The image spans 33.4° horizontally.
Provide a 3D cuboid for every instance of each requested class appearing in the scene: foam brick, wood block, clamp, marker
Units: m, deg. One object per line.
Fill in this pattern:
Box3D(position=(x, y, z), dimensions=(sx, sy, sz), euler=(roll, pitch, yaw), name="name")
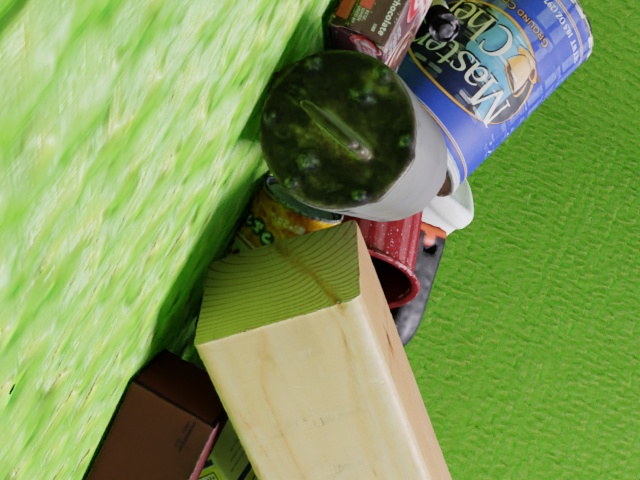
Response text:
Box3D(position=(-0.087, 0.111, 0.583), dimensions=(0.078, 0.053, 0.051), euler=(-62, 177, 17), name="foam brick")
Box3D(position=(0.012, 0.106, 0.601), dimensions=(0.091, 0.090, 0.206), euler=(-89, 160, -63), name="wood block")
Box3D(position=(0.028, 0.077, 0.792), dimensions=(0.210, 0.036, 0.164), euler=(-53, -144, 29), name="clamp")
Box3D(position=(0.069, -0.154, 0.687), dimensions=(0.121, 0.020, 0.020), euler=(-101, -147, -60), name="marker")

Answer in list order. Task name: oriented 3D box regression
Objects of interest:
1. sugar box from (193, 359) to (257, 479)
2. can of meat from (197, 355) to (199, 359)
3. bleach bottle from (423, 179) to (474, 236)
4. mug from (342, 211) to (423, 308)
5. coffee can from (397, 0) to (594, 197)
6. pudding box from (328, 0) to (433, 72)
Box3D(position=(-0.045, 0.163, 0.665), dimensions=(0.048, 0.176, 0.093), euler=(-30, -174, 18), name="sugar box")
Box3D(position=(-0.027, 0.090, 0.749), dimensions=(0.102, 0.083, 0.057), euler=(-30, -118, 49), name="can of meat")
Box3D(position=(0.015, 0.026, 0.898), dimensions=(0.251, 0.068, 0.102), euler=(-42, -167, 20), name="bleach bottle")
Box3D(position=(0.017, -0.014, 0.705), dimensions=(0.093, 0.117, 0.081), euler=(-22, -132, 48), name="mug")
Box3D(position=(0.100, -0.113, 0.725), dimensions=(0.140, 0.103, 0.103), euler=(-44, 173, -11), name="coffee can")
Box3D(position=(0.041, -0.138, 0.593), dimensions=(0.090, 0.039, 0.113), euler=(-63, 177, -2), name="pudding box")
